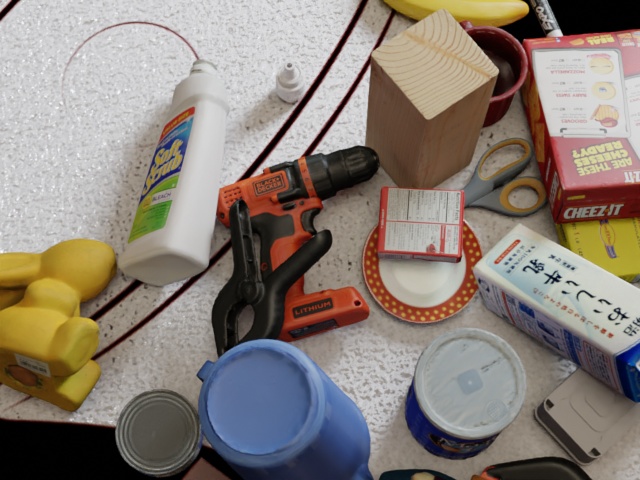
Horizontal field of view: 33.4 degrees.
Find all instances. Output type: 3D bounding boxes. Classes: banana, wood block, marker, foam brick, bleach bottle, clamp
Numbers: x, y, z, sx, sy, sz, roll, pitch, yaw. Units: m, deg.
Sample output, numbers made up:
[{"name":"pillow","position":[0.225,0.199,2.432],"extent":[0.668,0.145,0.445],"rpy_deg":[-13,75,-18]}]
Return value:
[{"name":"banana","position":[0.141,-0.279,1.240],"extent":[0.198,0.037,0.069],"rpy_deg":[22,73,8]},{"name":"wood block","position":[0.109,-0.132,1.099],"extent":[0.090,0.206,0.091],"rpy_deg":[-34,73,-11]},{"name":"marker","position":[0.264,-0.254,1.238],"extent":[0.020,0.020,0.121],"rpy_deg":[-18,71,-5]},{"name":"foam brick","position":[-0.101,0.258,1.045],"extent":[0.078,0.053,0.051],"rpy_deg":[34,74,11]},{"name":"bleach bottle","position":[-0.149,-0.082,1.154],"extent":[0.103,0.068,0.251],"rpy_deg":[-19,55,42]},{"name":"clamp","position":[0.251,0.279,1.029],"extent":[0.210,0.036,0.164],"rpy_deg":[15,94,16]},{"name":"clamp","position":[-0.054,0.049,1.064],"extent":[0.120,0.039,0.171],"rpy_deg":[10,88,34]}]

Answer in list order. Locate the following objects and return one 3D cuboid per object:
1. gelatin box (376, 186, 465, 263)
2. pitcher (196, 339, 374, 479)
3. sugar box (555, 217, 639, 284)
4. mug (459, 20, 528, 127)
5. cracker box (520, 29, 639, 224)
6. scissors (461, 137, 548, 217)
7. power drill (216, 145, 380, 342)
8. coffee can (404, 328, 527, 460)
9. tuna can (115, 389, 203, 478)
[{"name":"gelatin box","position":[0.106,-0.016,1.119],"extent":[0.089,0.030,0.073],"rpy_deg":[3,76,5]},{"name":"pitcher","position":[-0.040,0.166,0.977],"extent":[0.149,0.243,0.145],"rpy_deg":[-11,68,5]},{"name":"sugar box","position":[0.347,-0.004,1.134],"extent":[0.176,0.048,0.093],"rpy_deg":[-9,70,-1]},{"name":"mug","position":[0.173,-0.187,1.182],"extent":[0.093,0.081,0.117],"rpy_deg":[-17,71,-5]},{"name":"cracker box","position":[0.312,-0.125,1.140],"extent":[0.164,0.072,0.213],"rpy_deg":[-5,56,0]},{"name":"scissors","position":[0.165,-0.030,1.162],"extent":[0.201,0.016,0.096],"rpy_deg":[-42,80,-7]},{"name":"power drill","position":[-0.007,0.001,1.123],"extent":[0.184,0.057,0.188],"rpy_deg":[-18,69,7]},{"name":"coffee can","position":[0.137,0.152,1.032],"extent":[0.103,0.140,0.103],"rpy_deg":[0,71,1]},{"name":"tuna can","position":[-0.161,0.196,1.078],"extent":[0.086,0.034,0.086],"rpy_deg":[0,71,1]}]
